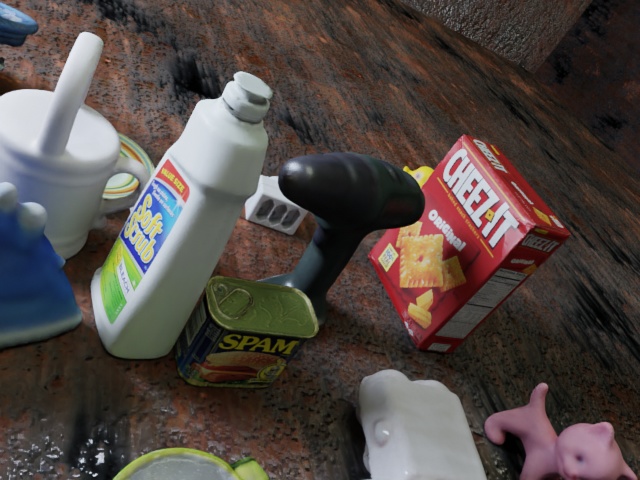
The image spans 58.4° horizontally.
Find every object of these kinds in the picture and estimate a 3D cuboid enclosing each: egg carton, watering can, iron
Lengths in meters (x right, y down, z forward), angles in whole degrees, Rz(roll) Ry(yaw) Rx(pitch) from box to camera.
[{"bbox_3d":[0.086,0.189,0.517,0.107,0.069,0.150,19,35,-24],"label":"egg carton"},{"bbox_3d":[-0.225,-0.081,0.467,0.173,0.194,0.100,5,42,-39],"label":"watering can"},{"bbox_3d":[-0.274,-0.009,0.375,0.259,0.141,0.118,14,37,-30],"label":"iron"}]

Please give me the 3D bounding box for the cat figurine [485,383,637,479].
[{"bbox_3d":[0.256,0.212,0.599,0.067,0.117,0.127,2,45,-42],"label":"cat figurine"}]

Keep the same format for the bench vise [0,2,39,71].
[{"bbox_3d":[-0.314,-0.216,0.539,0.122,0.219,0.207,-8,51,-48],"label":"bench vise"}]

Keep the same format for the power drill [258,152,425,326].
[{"bbox_3d":[0.005,0.002,0.558,0.075,0.208,0.230,48,34,21],"label":"power drill"}]

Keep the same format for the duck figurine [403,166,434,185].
[{"bbox_3d":[0.162,-0.075,0.924,0.104,0.086,0.077,35,32,0],"label":"duck figurine"}]
